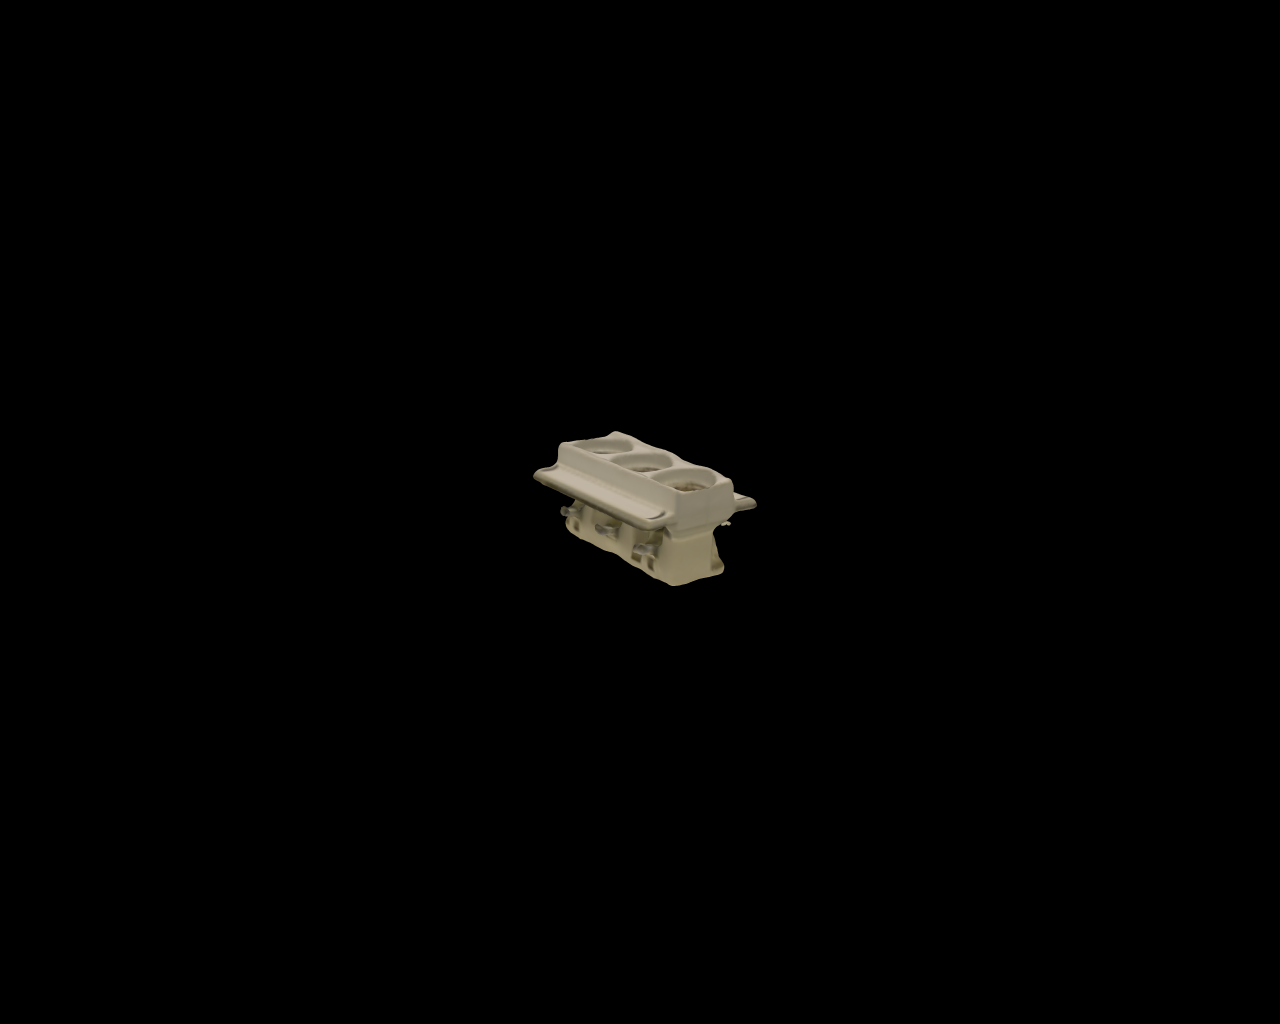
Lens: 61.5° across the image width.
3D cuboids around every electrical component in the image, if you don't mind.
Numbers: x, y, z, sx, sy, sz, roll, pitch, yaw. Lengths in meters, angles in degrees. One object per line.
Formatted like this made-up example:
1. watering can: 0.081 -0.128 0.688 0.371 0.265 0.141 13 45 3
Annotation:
1. electrical component: 0.001 -0.003 0.650 0.079 0.063 0.121 -14 24 -33
